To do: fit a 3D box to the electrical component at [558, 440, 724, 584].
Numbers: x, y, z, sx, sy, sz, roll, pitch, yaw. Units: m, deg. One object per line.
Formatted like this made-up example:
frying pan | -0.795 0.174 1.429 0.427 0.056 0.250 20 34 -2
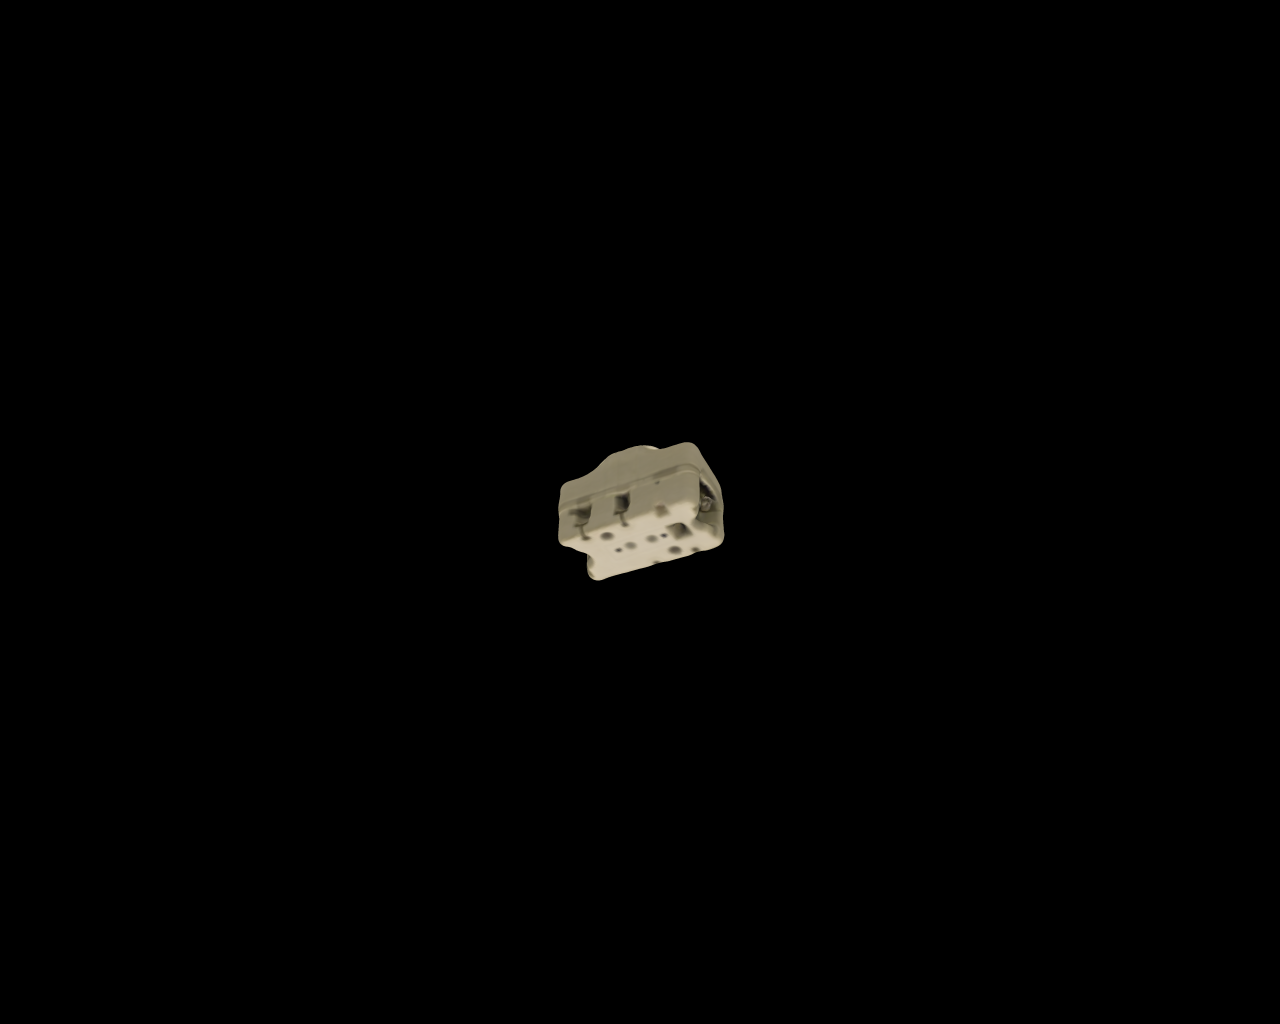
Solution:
electrical component | 0.001 -0.003 0.650 0.089 0.056 0.050 -18 -44 19
